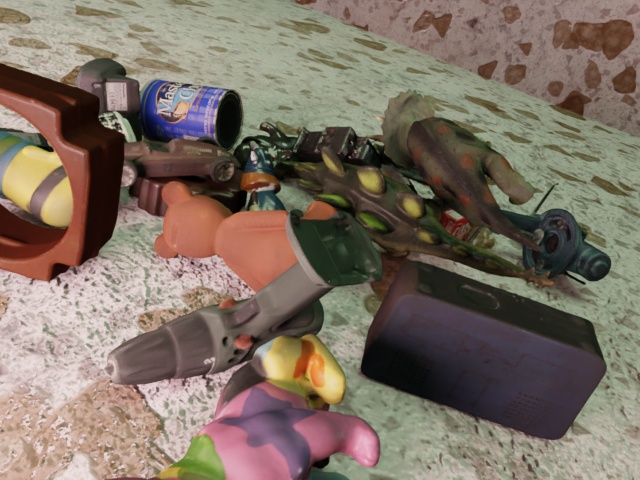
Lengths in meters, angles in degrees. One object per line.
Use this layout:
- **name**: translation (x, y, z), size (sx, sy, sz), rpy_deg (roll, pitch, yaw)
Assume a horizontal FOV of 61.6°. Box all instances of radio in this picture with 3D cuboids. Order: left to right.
- **radio**: translation (0.171, 0.117, 0.580), size (0.230, 0.131, 0.073), rpy_deg (18, 31, 1)

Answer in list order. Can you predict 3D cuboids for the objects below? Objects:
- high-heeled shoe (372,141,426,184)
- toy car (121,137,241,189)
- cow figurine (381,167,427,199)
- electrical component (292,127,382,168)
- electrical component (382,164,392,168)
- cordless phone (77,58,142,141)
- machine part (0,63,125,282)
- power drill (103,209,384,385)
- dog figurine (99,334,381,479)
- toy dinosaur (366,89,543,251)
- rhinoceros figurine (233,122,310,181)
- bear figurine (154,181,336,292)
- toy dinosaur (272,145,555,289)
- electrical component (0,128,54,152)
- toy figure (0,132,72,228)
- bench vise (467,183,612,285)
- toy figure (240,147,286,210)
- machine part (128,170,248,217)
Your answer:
- **high-heeled shoe**: translation (0.209, -0.149, 1.102), size (0.145, 0.086, 0.249), rpy_deg (-11, 36, -36)
- **toy car**: translation (-0.207, -0.113, 0.735), size (0.202, 0.053, 0.089), rpy_deg (-7, 32, -29)
- **cow figurine**: translation (0.141, -0.069, 0.947), size (0.098, 0.068, 0.167), rpy_deg (10, 31, -25)
- **electrical component**: translation (0.036, -0.140, 0.923), size (0.134, 0.058, 0.114), rpy_deg (8, -22, 38)
- **electrical component**: translation (0.108, -0.142, 1.068), size (0.078, 0.045, 0.102), rpy_deg (20, 30, 7)
- **cordless phone**: translation (-0.355, -0.225, 0.864), size (0.089, 0.146, 0.184), rpy_deg (-11, 35, -29)
- **machine part**: translation (-0.318, -0.072, 0.565), size (0.201, 0.201, 0.087), rpy_deg (18, 28, 1)
- **power drill**: translation (-0.054, 0.061, 0.495), size (0.232, 0.207, 0.086), rpy_deg (-3, 53, -49)
- **dog figurine**: translation (-0.075, 0.164, 0.402), size (0.219, 0.108, 0.192), rpy_deg (-3, 36, -28)
- **toy dinosaur**: translation (0.185, -0.122, 0.796), size (0.192, 0.131, 0.405), rpy_deg (28, 15, -16)
- **rhinoceros figurine**: translation (-0.075, -0.153, 0.973), size (0.190, 0.073, 0.112), rpy_deg (-7, 48, -39)
- **bear figurine**: translation (-0.095, -0.005, 0.665), size (0.196, 0.120, 0.132), rpy_deg (21, 26, 16)
- **toy dinosaur**: translation (0.094, -0.036, 0.750), size (0.472, 0.105, 0.198), rpy_deg (24, 2, 26)
- **electrical component**: translation (-0.437, -0.121, 0.742), size (0.119, 0.047, 0.075), rpy_deg (-1, 34, -32)
- **toy figure**: translation (-0.365, -0.077, 0.668), size (0.180, 0.089, 0.082), rpy_deg (21, -15, -5)
- **bench vise**: translation (0.366, -0.014, 0.917), size (0.240, 0.128, 0.224), rpy_deg (15, 30, -18)
- **toy figure**: translation (-0.081, -0.059, 0.759), size (0.058, 0.064, 0.154), rpy_deg (-15, 68, 1)
- **machine part**: translation (-0.191, -0.085, 0.804), size (0.179, 0.056, 0.179), rpy_deg (13, 29, -7)
